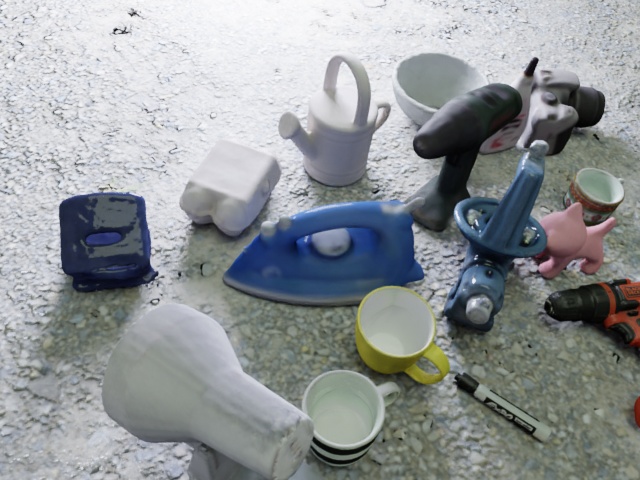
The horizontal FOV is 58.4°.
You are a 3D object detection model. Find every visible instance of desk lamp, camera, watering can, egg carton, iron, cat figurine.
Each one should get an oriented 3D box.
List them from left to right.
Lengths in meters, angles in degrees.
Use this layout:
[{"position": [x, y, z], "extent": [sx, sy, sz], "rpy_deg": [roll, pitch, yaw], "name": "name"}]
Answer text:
[{"position": [-0.084, 0.177, 0.528], "extent": [0.203, 0.213, 0.118], "rpy_deg": [31, 56, 16], "name": "desk lamp"}, {"position": [-0.121, -0.077, 0.802], "extent": [0.107, 0.069, 0.150], "rpy_deg": [20, 54, 7], "name": "egg carton"}, {"position": [0.007, 0.003, 0.715], "extent": [0.258, 0.141, 0.118], "rpy_deg": [-6, 54, -11], "name": "iron"}, {"position": [0.026, -0.172, 0.814], "extent": [0.100, 0.194, 0.173], "rpy_deg": [36, 57, 18], "name": "watering can"}, {"position": [0.409, -0.224, 0.961], "extent": [0.137, 0.101, 0.143], "rpy_deg": [5, 53, -4], "name": "camera"}, {"position": [0.342, -0.005, 0.779], "extent": [0.128, 0.118, 0.067], "rpy_deg": [-8, 55, -13], "name": "cat figurine"}]

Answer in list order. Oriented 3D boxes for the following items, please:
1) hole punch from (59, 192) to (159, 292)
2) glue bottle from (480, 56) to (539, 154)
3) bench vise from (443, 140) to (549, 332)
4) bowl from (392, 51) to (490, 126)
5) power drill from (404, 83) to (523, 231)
[{"position": [-0.262, 0.002, 0.712], "extent": [0.109, 0.091, 0.101], "rpy_deg": [-6, 55, -12], "name": "hole punch"}, {"position": [0.300, -0.210, 0.892], "extent": [0.078, 0.173, 0.037], "rpy_deg": [-19, 58, -20], "name": "glue bottle"}, {"position": [0.230, 0.001, 0.696], "extent": [0.121, 0.220, 0.207], "rpy_deg": [6, 53, -3], "name": "bench vise"}, {"position": [0.196, -0.237, 0.960], "extent": [0.167, 0.075, 0.167], "rpy_deg": [4, 53, -5], "name": "bowl"}, {"position": [0.184, -0.112, 0.782], "extent": [0.075, 0.208, 0.230], "rpy_deg": [38, 58, 20], "name": "power drill"}]
